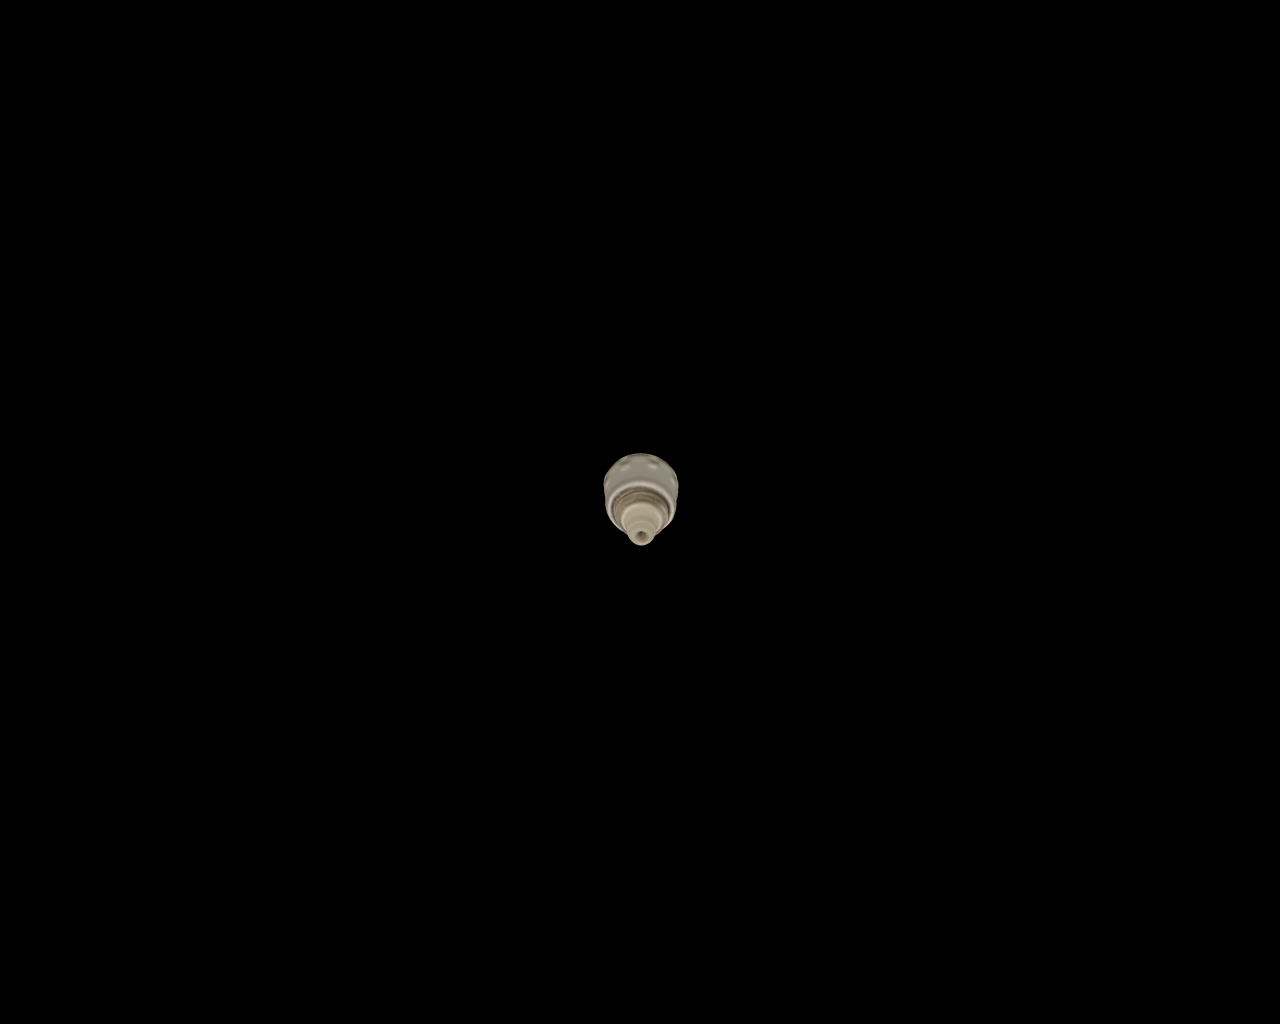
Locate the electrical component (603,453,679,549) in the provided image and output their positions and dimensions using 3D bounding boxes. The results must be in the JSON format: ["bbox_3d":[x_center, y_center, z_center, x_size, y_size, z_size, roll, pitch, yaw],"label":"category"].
[{"bbox_3d":[0.001,-0.003,0.650,0.048,0.048,0.062,0,35,0],"label":"electrical component"}]
